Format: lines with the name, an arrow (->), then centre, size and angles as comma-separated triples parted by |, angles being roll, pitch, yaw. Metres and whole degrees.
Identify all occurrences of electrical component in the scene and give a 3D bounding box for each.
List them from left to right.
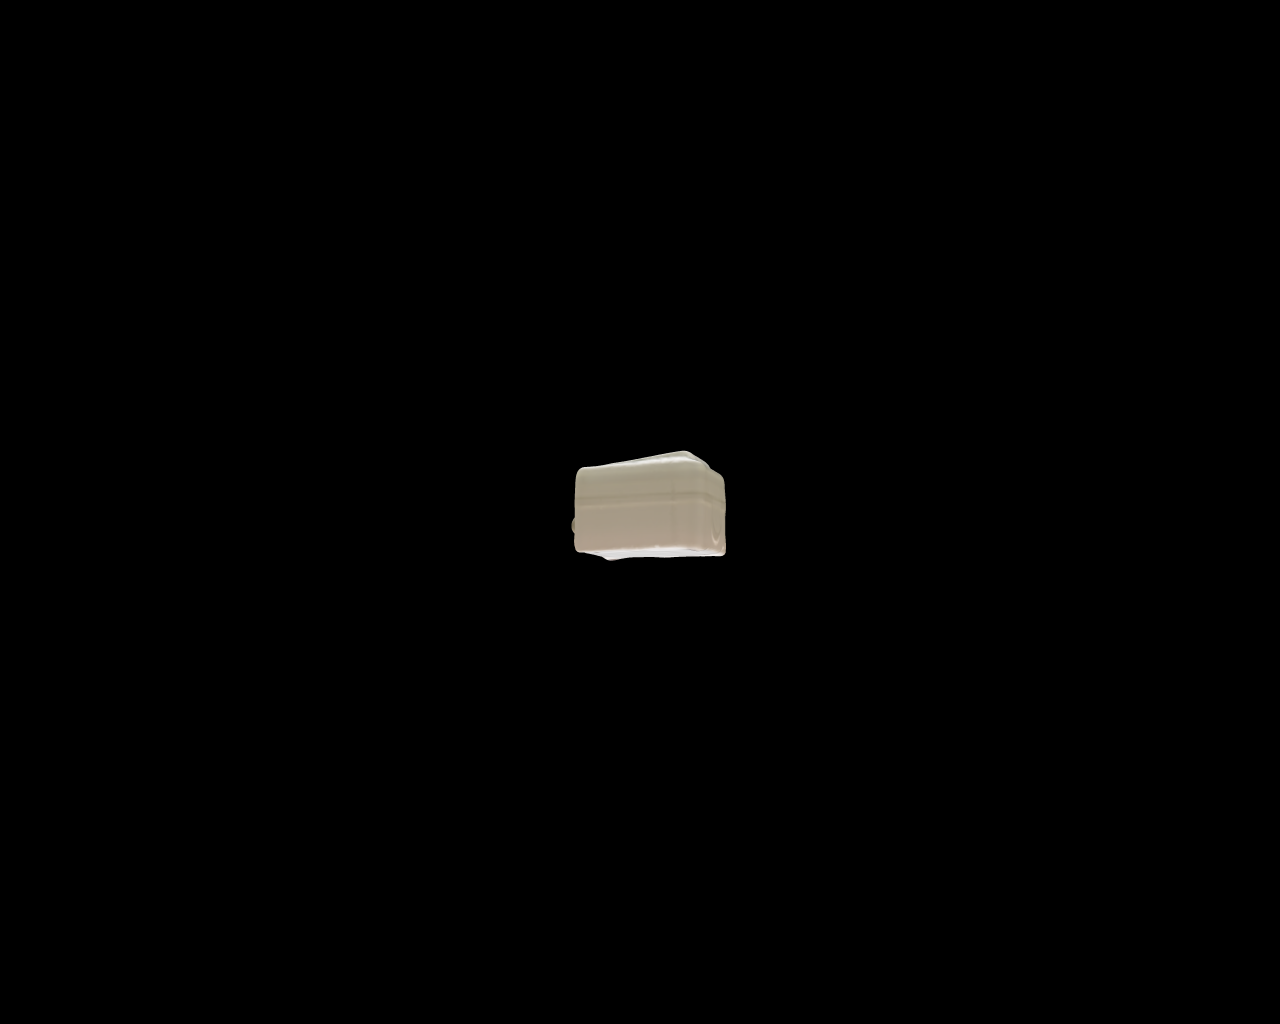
electrical component -> 0.001, -0.003, 0.650 | 0.096, 0.061, 0.061 | -2, -7, 18
